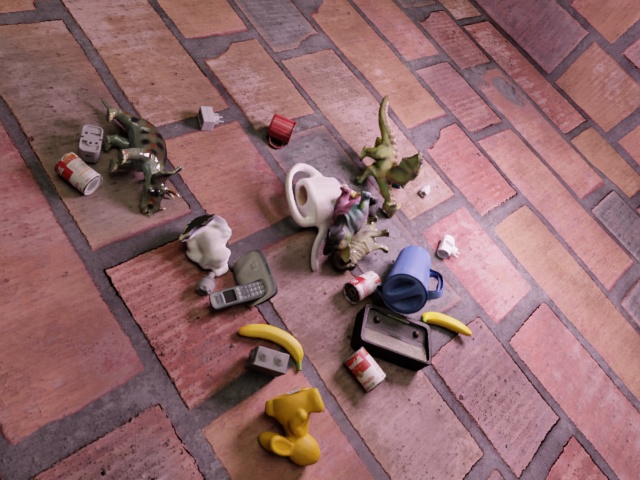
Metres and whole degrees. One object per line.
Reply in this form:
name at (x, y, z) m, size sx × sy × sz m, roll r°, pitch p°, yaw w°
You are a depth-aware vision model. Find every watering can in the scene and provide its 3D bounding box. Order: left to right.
watering can at (0.005, -0.082, 1.627) m, size 0.225 × 0.102 × 0.351 m, roll -8°, pitch 77°, yaw -36°

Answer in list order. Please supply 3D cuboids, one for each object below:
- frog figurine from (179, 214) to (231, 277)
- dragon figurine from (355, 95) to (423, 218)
frog figurine at (-0.297, 0.013, 1.408) m, size 0.139 × 0.123 × 0.157 m, roll -42°, pitch 118°, yaw -19°
dragon figurine at (0.258, -0.279, 1.771) m, size 0.245 × 0.406 × 0.122 m, roll 22°, pitch 17°, yaw 40°
